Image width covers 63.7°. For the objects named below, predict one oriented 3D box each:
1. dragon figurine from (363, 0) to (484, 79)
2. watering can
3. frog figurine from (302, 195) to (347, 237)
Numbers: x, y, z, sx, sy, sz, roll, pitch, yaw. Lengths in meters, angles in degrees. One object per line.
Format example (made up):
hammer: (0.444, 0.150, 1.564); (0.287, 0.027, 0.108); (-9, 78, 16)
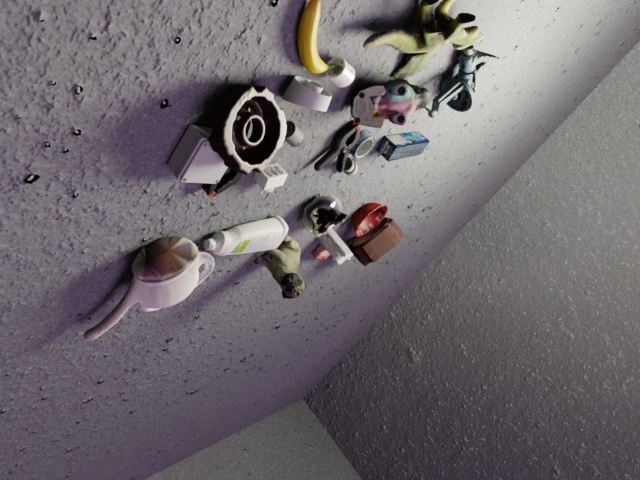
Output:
dragon figurine: (0.251, -0.476, 1.276); (0.413, 0.124, 0.238); (-25, 162, -18)
watering can: (-0.404, 0.112, 1.233); (0.352, 0.105, 0.219); (-29, 154, -29)
frog figurine: (0.005, -0.081, 1.614); (0.137, 0.122, 0.161); (-53, -167, 4)
